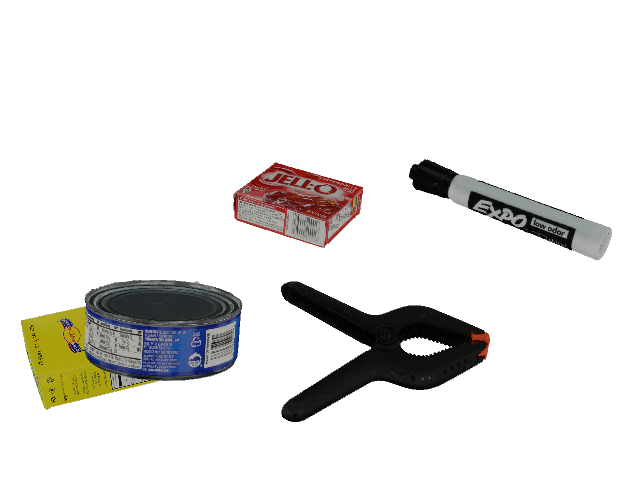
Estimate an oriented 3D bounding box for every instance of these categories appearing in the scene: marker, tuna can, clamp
[{"bbox_3d":[0.103,-0.019,0.599,0.121,0.020,0.020,24,12,28],"label":"marker"},{"bbox_3d":[-0.087,0.048,0.588,0.086,0.034,0.086,4,12,-1],"label":"tuna can"},{"bbox_3d":[0.057,0.111,1.030,0.210,0.164,0.036,4,-43,3],"label":"clamp"}]

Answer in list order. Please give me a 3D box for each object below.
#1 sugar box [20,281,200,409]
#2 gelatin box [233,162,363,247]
[{"bbox_3d":[-0.181,0.094,0.993,0.176,0.048,0.093,-15,36,-17],"label":"sugar box"},{"bbox_3d":[-0.019,-0.033,0.911,0.089,0.030,0.073,18,32,21],"label":"gelatin box"}]
